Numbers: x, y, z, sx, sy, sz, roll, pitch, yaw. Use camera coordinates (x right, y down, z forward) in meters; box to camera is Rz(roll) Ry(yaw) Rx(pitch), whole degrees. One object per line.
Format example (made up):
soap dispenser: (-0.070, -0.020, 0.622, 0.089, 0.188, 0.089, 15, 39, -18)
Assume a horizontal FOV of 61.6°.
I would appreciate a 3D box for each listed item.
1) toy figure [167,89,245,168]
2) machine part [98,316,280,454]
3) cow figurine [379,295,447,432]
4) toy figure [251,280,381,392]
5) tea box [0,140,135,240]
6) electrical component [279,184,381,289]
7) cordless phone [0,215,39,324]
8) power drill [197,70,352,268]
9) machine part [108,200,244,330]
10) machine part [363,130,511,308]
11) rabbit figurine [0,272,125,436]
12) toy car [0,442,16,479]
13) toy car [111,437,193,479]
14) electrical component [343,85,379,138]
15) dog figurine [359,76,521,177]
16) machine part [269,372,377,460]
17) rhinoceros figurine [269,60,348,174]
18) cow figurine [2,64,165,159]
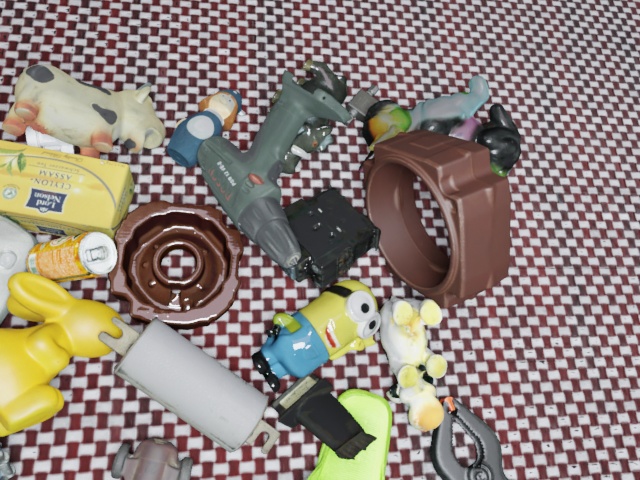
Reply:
toy figure: (-0.161, -0.172, 0.793, 0.064, 0.058, 0.154, 50, 60, -32)
machine part: (-0.149, 0.169, 0.631, 0.243, 0.079, 0.079, 37, 67, -7)
cow figurine: (0.114, 0.157, 0.702, 0.068, 0.098, 0.167, -5, 89, -17)
toy figure: (-0.005, 0.115, 0.693, 0.180, 0.082, 0.089, -31, 47, -13)
tea box: (-0.343, -0.060, 0.707, 0.170, 0.068, 0.098, 9, 67, -8)
electrical component: (-0.002, -0.002, 0.737, 0.134, 0.058, 0.115, -34, 59, -22)
cordless phone: (-0.409, 0.021, 0.600, 0.089, 0.184, 0.146, 19, 67, 2)
power drill: (-0.050, -0.102, 0.703, 0.232, 0.086, 0.207, 41, 102, 33)
machine part: (-0.186, 0.034, 0.706, 0.179, 0.056, 0.179, 4, 69, -10)
machine part: (0.142, -0.030, 0.693, 0.087, 0.201, 0.201, -23, 30, -22)
rabbit figurine: (-0.317, 0.121, 0.626, 0.173, 0.122, 0.162, -26, 78, -39)
toy car: (-0.415, 0.230, 0.563, 0.162, 0.109, 0.103, -10, 53, -23)
toy car: (-0.208, 0.323, 0.590, 0.089, 0.053, 0.202, 18, 65, -7)
electrical component: (0.078, -0.209, 0.868, 0.063, 0.021, 0.094, 35, 66, 4)
dog figurine: (0.170, -0.144, 0.817, 0.219, 0.108, 0.191, -26, 78, -14)
machine part: (0.003, 0.212, 0.649, 0.084, 0.039, 0.139, -37, 40, -26)
rhinoceros figurine: (-0.024, -0.183, 0.817, 0.112, 0.073, 0.190, 33, 65, -8)
cow figurine: (-0.304, -0.173, 0.728, 0.195, 0.085, 0.127, 19, 63, -36)
